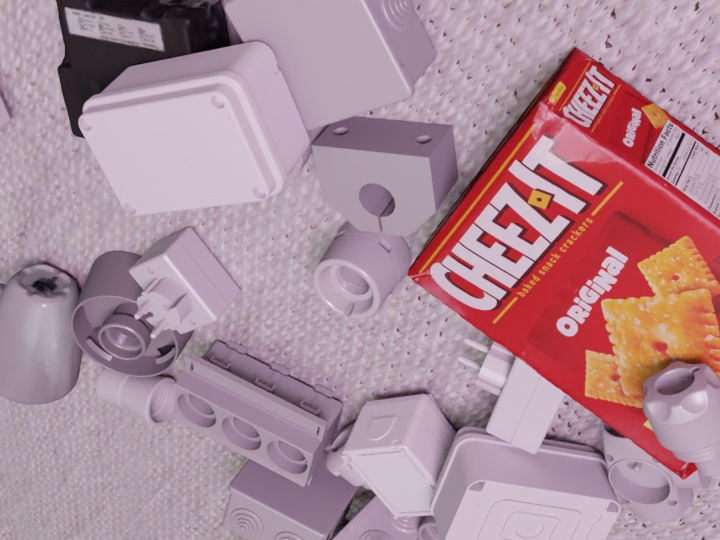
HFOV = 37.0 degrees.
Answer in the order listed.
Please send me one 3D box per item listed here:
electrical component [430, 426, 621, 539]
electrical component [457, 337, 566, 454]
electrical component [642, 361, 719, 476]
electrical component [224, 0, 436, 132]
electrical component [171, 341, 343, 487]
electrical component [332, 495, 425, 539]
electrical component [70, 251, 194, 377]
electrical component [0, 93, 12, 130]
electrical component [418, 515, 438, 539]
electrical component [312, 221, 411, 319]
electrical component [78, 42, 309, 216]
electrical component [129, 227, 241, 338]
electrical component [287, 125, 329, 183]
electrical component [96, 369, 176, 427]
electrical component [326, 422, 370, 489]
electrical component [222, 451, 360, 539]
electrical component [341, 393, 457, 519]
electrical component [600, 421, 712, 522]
[{"bbox_3d":[0.113,0.160,0.749,0.113,0.057,0.078,11,120,-12],"label":"electrical component"},{"bbox_3d":[0.102,0.068,0.722,0.076,0.047,0.083,25,135,11],"label":"electrical component"},{"bbox_3d":[0.182,0.084,0.583,0.043,0.043,0.062,-12,119,37],"label":"electrical component"},{"bbox_3d":[-0.015,-0.137,0.619,0.100,0.048,0.099,-12,119,37],"label":"electrical component"},{"bbox_3d":[-0.080,0.111,0.857,0.121,0.063,0.078,25,135,11],"label":"electrical component"},{"bbox_3d":[0.012,0.232,0.879,0.048,0.100,0.099,36,138,19],"label":"electrical component"},{"bbox_3d":[-0.184,0.037,0.875,0.099,0.064,0.099,7,131,8],"label":"electrical component"},{"bbox_3d":[-0.310,-0.113,0.783,0.061,0.096,0.061,4,128,27],"label":"electrical component"},{"bbox_3d":[0.073,0.197,0.849,0.040,0.046,0.040,17,133,19],"label":"electrical component"},{"bbox_3d":[0.000,0.000,0.726,0.055,0.047,0.055,17,133,19],"label":"electrical component"},{"bbox_3d":[-0.097,-0.080,0.630,0.113,0.057,0.078,-4,125,28],"label":"electrical component"},{"bbox_3d":[-0.141,0.019,0.807,0.047,0.076,0.065,-20,114,41],"label":"electrical component"},{"bbox_3d":[-0.051,-0.089,0.681,0.055,0.047,0.055,17,133,19],"label":"electrical component"},{"bbox_3d":[-0.197,0.106,0.941,0.065,0.044,0.044,16,133,26],"label":"electrical component"},{"bbox_3d":[0.007,0.154,0.855,0.062,0.048,0.048,41,136,-15],"label":"electrical component"},{"bbox_3d":[-0.055,0.188,0.883,0.100,0.099,0.048,25,122,11],"label":"electrical component"},{"bbox_3d":[0.043,0.143,0.816,0.062,0.061,0.096,-13,126,37],"label":"electrical component"},{"bbox_3d":[0.207,0.125,0.708,0.079,0.044,0.077,-5,123,34],"label":"electrical component"}]
